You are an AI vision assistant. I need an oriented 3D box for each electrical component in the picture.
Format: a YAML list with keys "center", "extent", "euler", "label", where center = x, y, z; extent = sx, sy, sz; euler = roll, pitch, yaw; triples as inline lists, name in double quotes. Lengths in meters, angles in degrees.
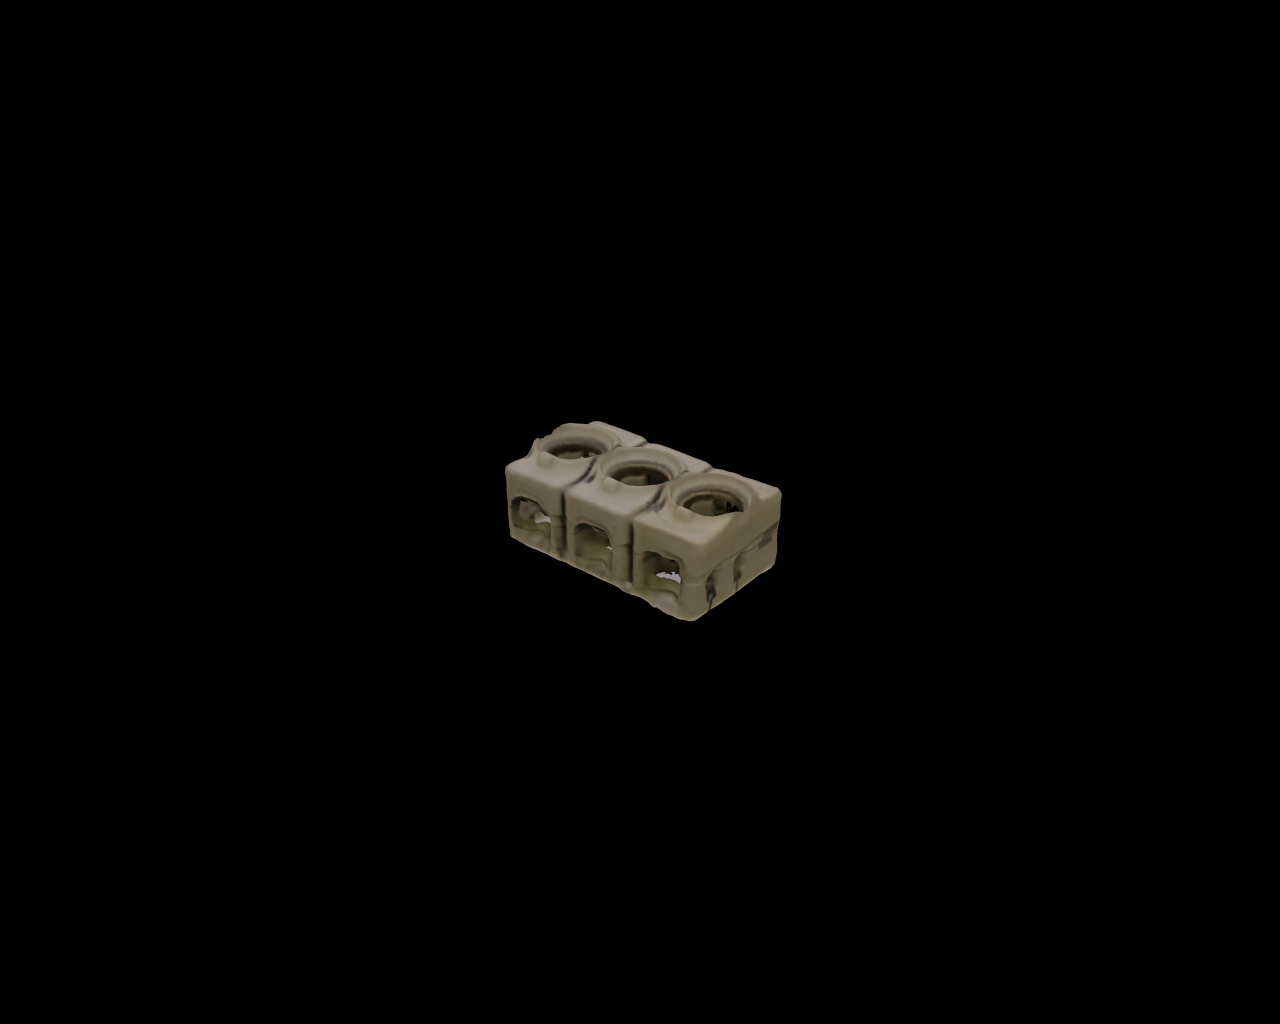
- center: [0.001, -0.003, 0.650]
  extent: [0.150, 0.061, 0.090]
  euler: [22, 37, 34]
  label: "electrical component"
